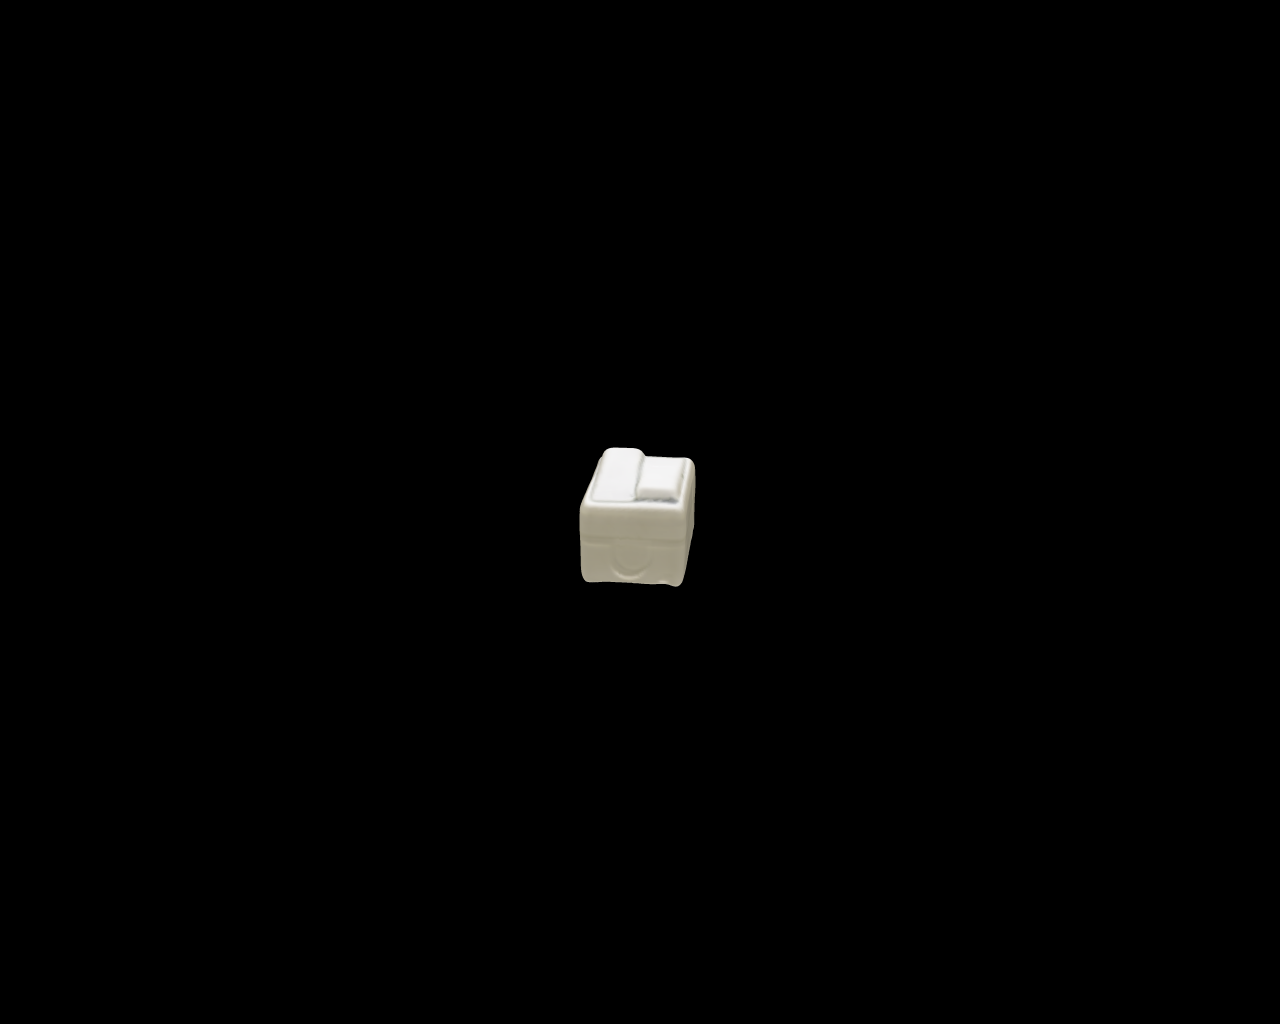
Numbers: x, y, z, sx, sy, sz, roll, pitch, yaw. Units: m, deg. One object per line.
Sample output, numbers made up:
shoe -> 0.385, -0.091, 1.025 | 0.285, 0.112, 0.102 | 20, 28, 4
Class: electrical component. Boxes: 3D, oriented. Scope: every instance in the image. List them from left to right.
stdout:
electrical component -> 0.001, -0.003, 0.650 | 0.062, 0.061, 0.096 | 3, 26, 7
